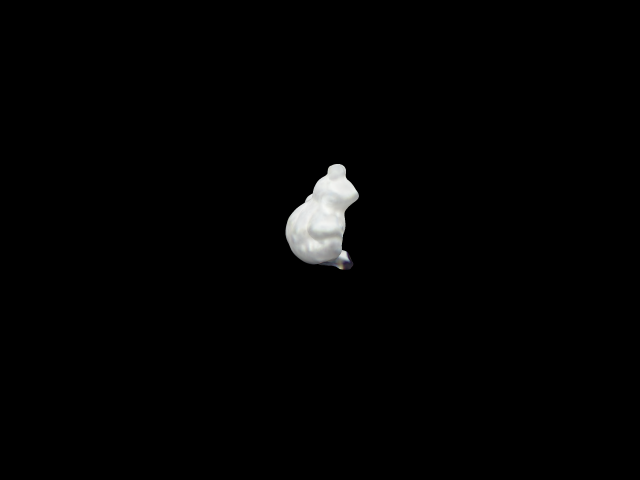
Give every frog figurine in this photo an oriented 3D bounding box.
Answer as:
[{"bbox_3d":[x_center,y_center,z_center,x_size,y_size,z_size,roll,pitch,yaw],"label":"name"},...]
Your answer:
[{"bbox_3d":[0.003,-0.043,0.850,0.123,0.156,0.140,0,33,0],"label":"frog figurine"}]
